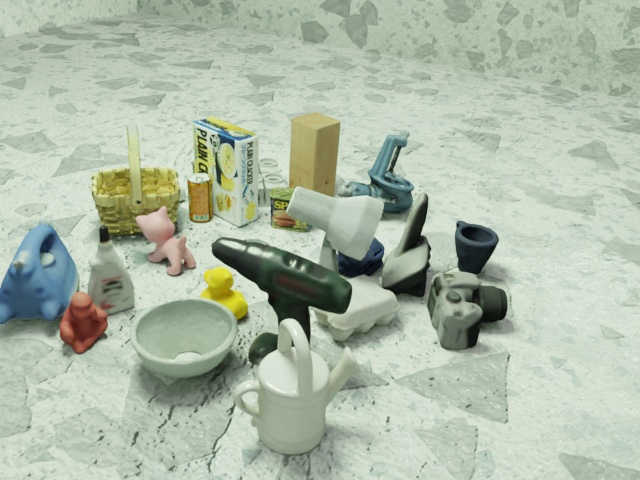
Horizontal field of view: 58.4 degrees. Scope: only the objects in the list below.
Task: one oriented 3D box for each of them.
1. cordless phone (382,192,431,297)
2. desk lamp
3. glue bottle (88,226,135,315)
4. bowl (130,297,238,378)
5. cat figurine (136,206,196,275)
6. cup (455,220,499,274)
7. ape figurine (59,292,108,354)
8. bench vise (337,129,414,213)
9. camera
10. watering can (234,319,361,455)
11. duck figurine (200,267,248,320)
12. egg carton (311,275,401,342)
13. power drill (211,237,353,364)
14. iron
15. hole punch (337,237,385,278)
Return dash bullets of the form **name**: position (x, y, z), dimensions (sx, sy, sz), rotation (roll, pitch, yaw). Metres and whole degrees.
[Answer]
- **cordless phone**: position (0.181, 0.007, 1.142), dimensions (0.094, 0.185, 0.147), rotation (7, 31, 4)
- **desk lamp**: position (0.010, 0.004, 1.095), dimensions (0.203, 0.214, 0.118), rotation (7, 31, 4)
- **glue bottle**: position (-0.370, 0.051, 1.001), dimensions (0.078, 0.173, 0.037), rotation (-18, 38, -33)
- **bowl**: position (-0.217, 0.168, 0.925), dimensions (0.167, 0.075, 0.167), rotation (4, 31, -2)
- **cat figurine**: position (-0.312, -0.007, 1.160), dimensions (0.127, 0.118, 0.067), rotation (25, 36, 30)
- **cup**: position (0.321, 0.019, 1.231), dimensions (0.092, 0.095, 0.117), rotation (-8, 33, -20)
- **ape figurine**: position (-0.394, 0.128, 0.949), dimensions (0.078, 0.092, 0.076), rotation (-11, 35, -25)
- **bench vise**: position (0.148, -0.149, 1.362), dimensions (0.121, 0.220, 0.208), rotation (29, 39, 35)
- **camera**: position (0.277, 0.119, 1.054), dimensions (0.137, 0.101, 0.143), rotation (2, 31, -4)
- **watering can**: position (-0.030, 0.192, 0.797), dimensions (0.173, 0.194, 0.100), rotation (-22, 40, -37)
- **duck figurine**: position (-0.176, 0.092, 1.046), dimensions (0.104, 0.086, 0.078), rotation (27, 37, 32)
- **egg carton**: position (0.065, 0.122, 1.048), dimensions (0.151, 0.069, 0.107), rotation (-16, 37, -31)
- **power drill**: position (-0.066, 0.105, 0.922), dimensions (0.229, 0.208, 0.076), rotation (10, 31, 9)
- **iron**: position (-0.506, 0.036, 1.036), dimensions (0.119, 0.141, 0.258), rotation (-2, 32, -11)
- **hole punch**: position (0.079, 0.019, 1.199), dimensions (0.100, 0.091, 0.109), rotation (23, 35, 27)
